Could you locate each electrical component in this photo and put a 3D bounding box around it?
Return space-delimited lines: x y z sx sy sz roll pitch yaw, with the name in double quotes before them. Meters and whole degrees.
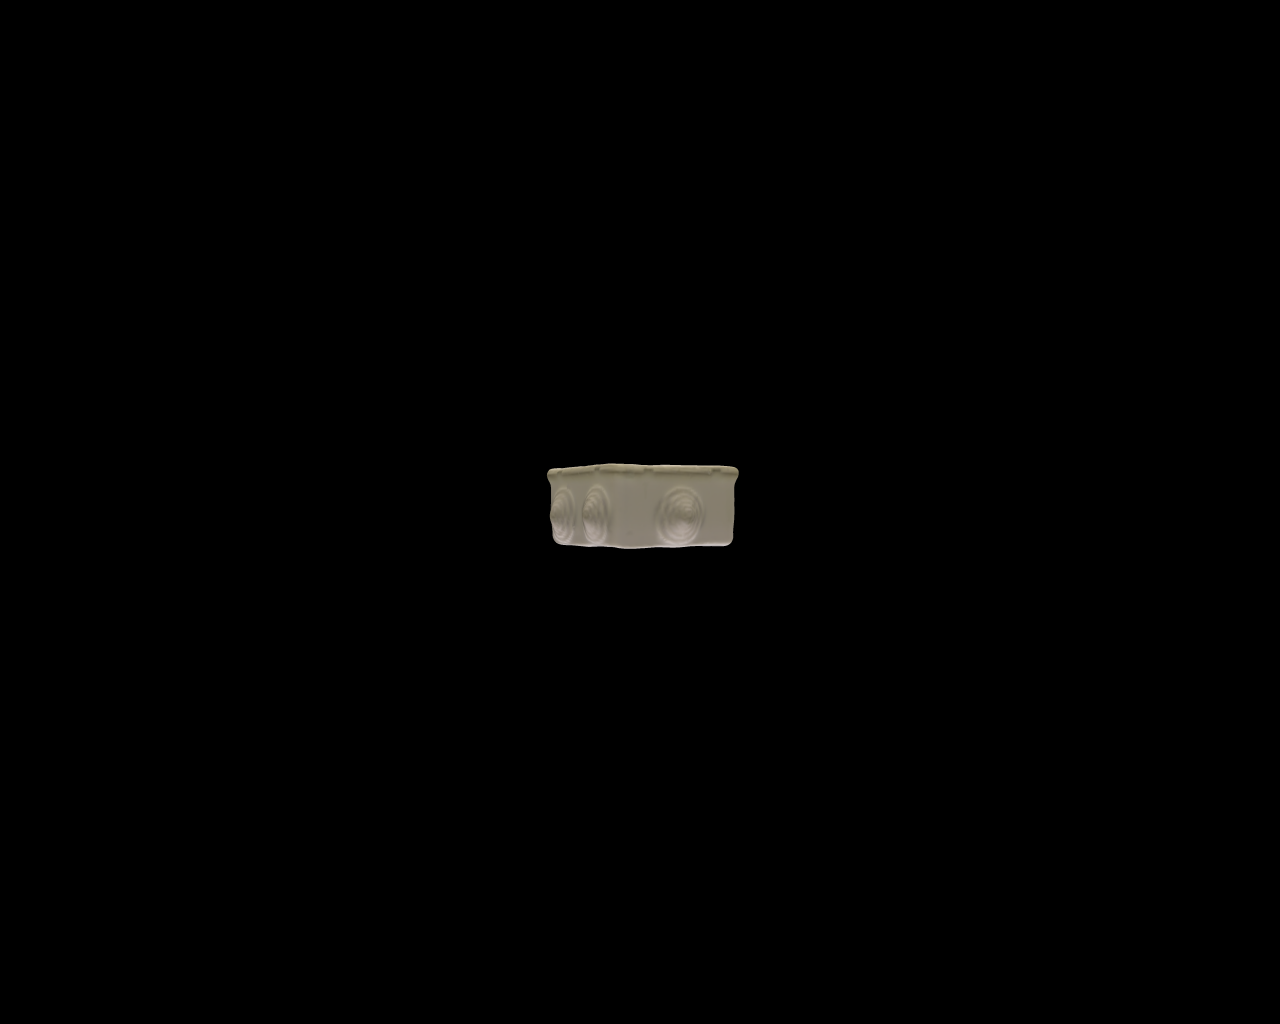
"electrical component" 0.001 -0.003 0.650 0.100 0.048 0.099 0 0 -32
